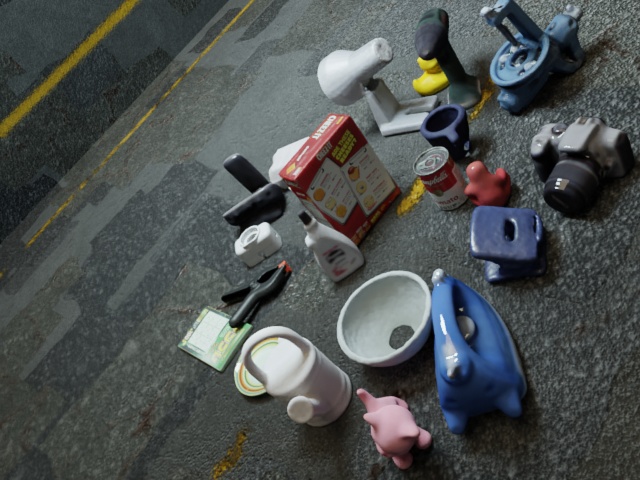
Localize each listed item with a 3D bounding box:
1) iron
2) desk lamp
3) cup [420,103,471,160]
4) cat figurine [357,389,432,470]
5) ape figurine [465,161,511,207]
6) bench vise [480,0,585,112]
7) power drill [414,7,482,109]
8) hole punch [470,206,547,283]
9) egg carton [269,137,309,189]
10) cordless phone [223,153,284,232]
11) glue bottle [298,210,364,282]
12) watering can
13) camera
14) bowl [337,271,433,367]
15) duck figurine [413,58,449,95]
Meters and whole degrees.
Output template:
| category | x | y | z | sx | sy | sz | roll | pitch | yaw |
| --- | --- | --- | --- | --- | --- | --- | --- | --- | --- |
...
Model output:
| category | x | y | z | sx | sy | sz | roll | pitch | yaw |
| --- | --- | --- | --- | --- | --- | --- | --- | --- | --- |
| iron | 0.189 | 0.122 | 0.791 | 0.118 | 0.142 | 0.258 | -26 | 39 | 21 |
| desk lamp | 0.125 | -0.344 | 1.277 | 0.202 | 0.214 | 0.118 | -2 | 52 | 42 |
| cup | 0.256 | -0.194 | 1.100 | 0.091 | 0.095 | 0.117 | -32 | 37 | 13 |
| cat figurine | 0.092 | 0.247 | 0.771 | 0.067 | 0.118 | 0.127 | -44 | 36 | -3 |
| ape figurine | 0.281 | -0.099 | 0.980 | 0.077 | 0.092 | 0.076 | -18 | 42 | 29 |
| bench vise | 0.384 | -0.379 | 1.067 | 0.207 | 0.220 | 0.121 | -52 | 37 | -14 |
| power drill | 0.260 | -0.374 | 1.187 | 0.075 | 0.209 | 0.229 | -20 | 41 | 27 |
| hole punch | 0.288 | -0.003 | 0.874 | 0.100 | 0.091 | 0.108 | -15 | 44 | 32 |
| egg carton | -0.054 | -0.189 | 1.406 | 0.150 | 0.070 | 0.107 | -18 | 42 | 29 |
| cordless phone | -0.185 | -0.114 | 1.349 | 0.147 | 0.186 | 0.094 | -34 | 36 | 10 |
| glue bottle | 0.010 | 0.004 | 1.055 | 0.078 | 0.174 | 0.037 | -38 | 36 | 6 |
| watering can | -0.037 | 0.202 | 0.872 | 0.101 | 0.195 | 0.172 | -49 | 36 | -10 |
| camera | 0.387 | -0.118 | 0.894 | 0.142 | 0.101 | 0.137 | 16 | 64 | 50 |
| bowl | 0.114 | 0.135 | 0.905 | 0.167 | 0.075 | 0.167 | -25 | 39 | 22 |
| duck figurine | 0.254 | -0.393 | 1.318 | 0.104 | 0.086 | 0.077 | -33 | 37 | 12 |
